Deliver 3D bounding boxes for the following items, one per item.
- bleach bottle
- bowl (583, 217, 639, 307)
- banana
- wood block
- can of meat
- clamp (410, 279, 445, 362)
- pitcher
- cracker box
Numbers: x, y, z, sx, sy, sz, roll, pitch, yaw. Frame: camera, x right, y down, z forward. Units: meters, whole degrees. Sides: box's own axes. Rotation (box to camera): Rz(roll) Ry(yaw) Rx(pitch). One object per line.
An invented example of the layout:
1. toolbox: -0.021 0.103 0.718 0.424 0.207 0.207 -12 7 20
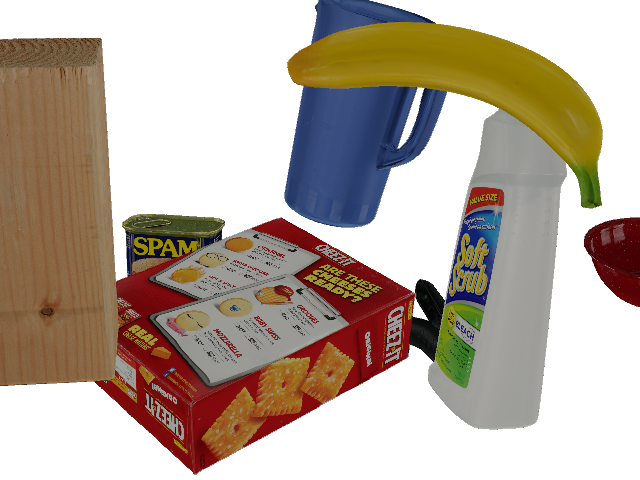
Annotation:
1. bleach bottle: 0.133 0.005 0.778 0.068 0.251 0.103 0 17 -15
2. bowl: 0.366 0.031 1.160 0.162 0.055 0.162 0 26 0
3. banana: 0.080 -0.088 0.609 0.198 0.069 0.037 24 -12 11
4. wood block: -0.181 -0.019 0.685 0.090 0.206 0.090 -2 22 -8
5. can of meat: -0.150 0.022 1.099 0.102 0.084 0.057 4 17 9
6. clamp: 0.121 0.085 1.024 0.172 0.039 0.120 25 36 30
7. pitcher: 0.044 -0.138 1.175 0.145 0.243 0.149 11 20 -9
8. cracker box: -0.060 0.071 0.823 0.213 0.072 0.164 -22 38 -36
